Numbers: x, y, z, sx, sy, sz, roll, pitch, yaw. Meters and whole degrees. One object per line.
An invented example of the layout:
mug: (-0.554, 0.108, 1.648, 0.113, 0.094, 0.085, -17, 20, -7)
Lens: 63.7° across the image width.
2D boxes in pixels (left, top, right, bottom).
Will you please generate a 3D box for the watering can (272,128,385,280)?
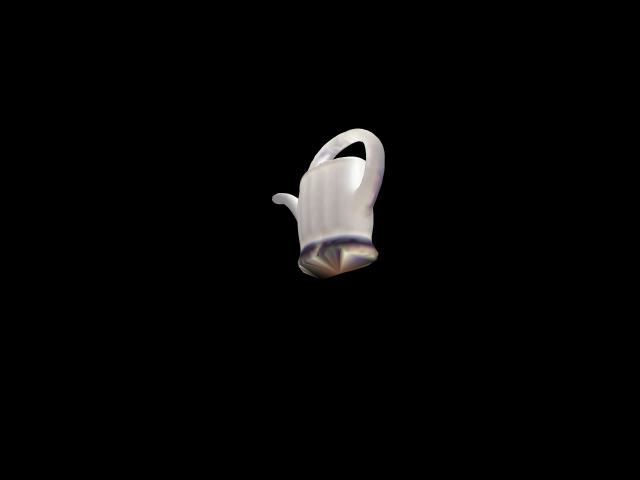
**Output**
watering can: (0.003, -0.043, 0.850, 0.104, 0.228, 0.343, 11, -21, -27)
